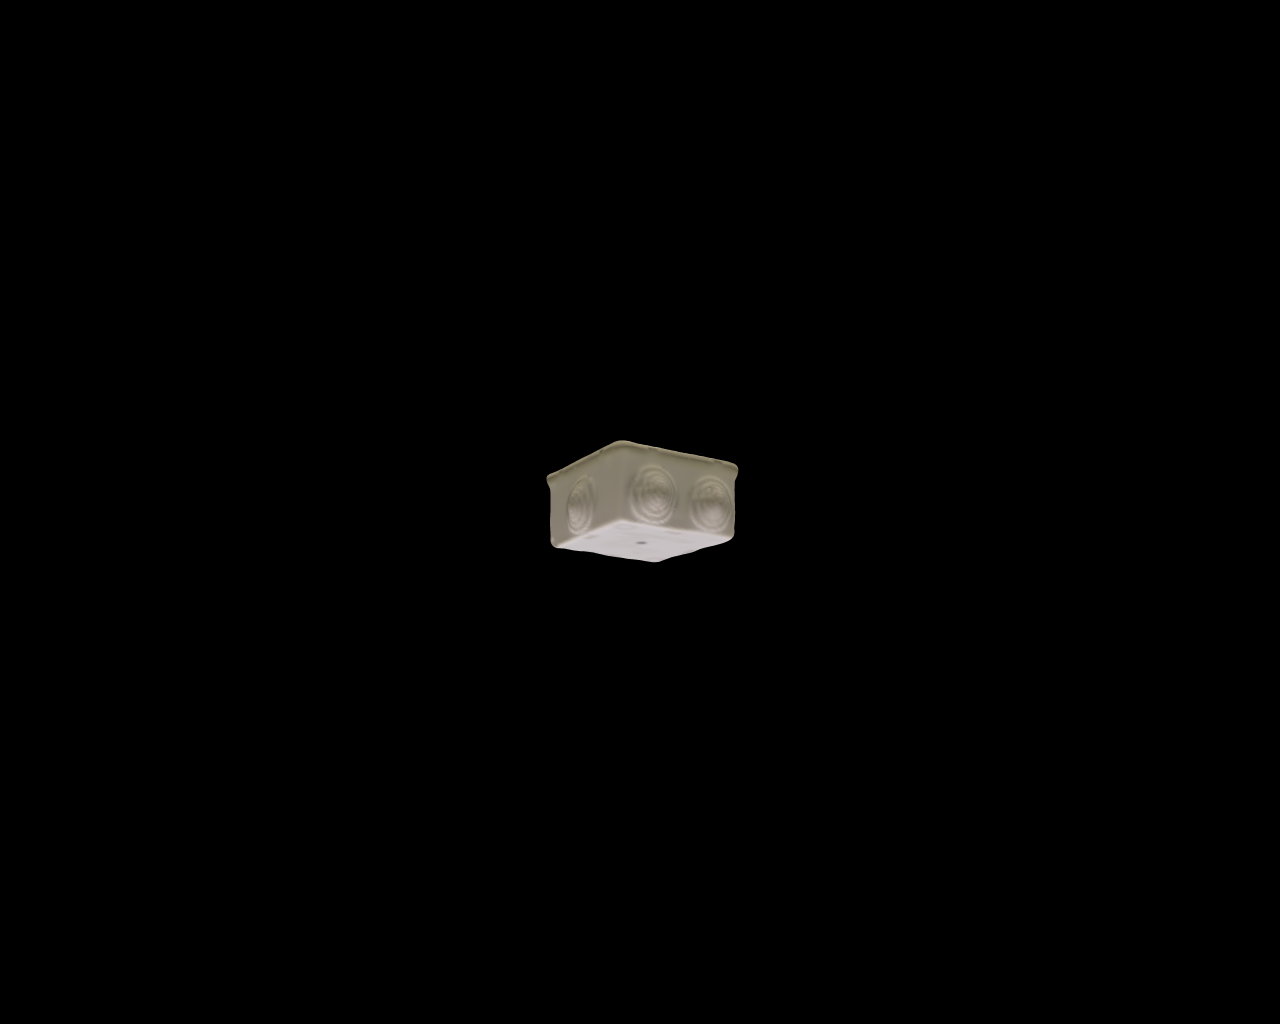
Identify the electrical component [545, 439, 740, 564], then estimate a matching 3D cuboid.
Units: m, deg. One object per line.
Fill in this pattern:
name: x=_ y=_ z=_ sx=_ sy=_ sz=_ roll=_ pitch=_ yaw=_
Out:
electrical component: x=0.001 y=-0.003 z=0.650 sx=0.100 sy=0.048 sz=0.099 roll=10 pitch=-18 yaw=-33
